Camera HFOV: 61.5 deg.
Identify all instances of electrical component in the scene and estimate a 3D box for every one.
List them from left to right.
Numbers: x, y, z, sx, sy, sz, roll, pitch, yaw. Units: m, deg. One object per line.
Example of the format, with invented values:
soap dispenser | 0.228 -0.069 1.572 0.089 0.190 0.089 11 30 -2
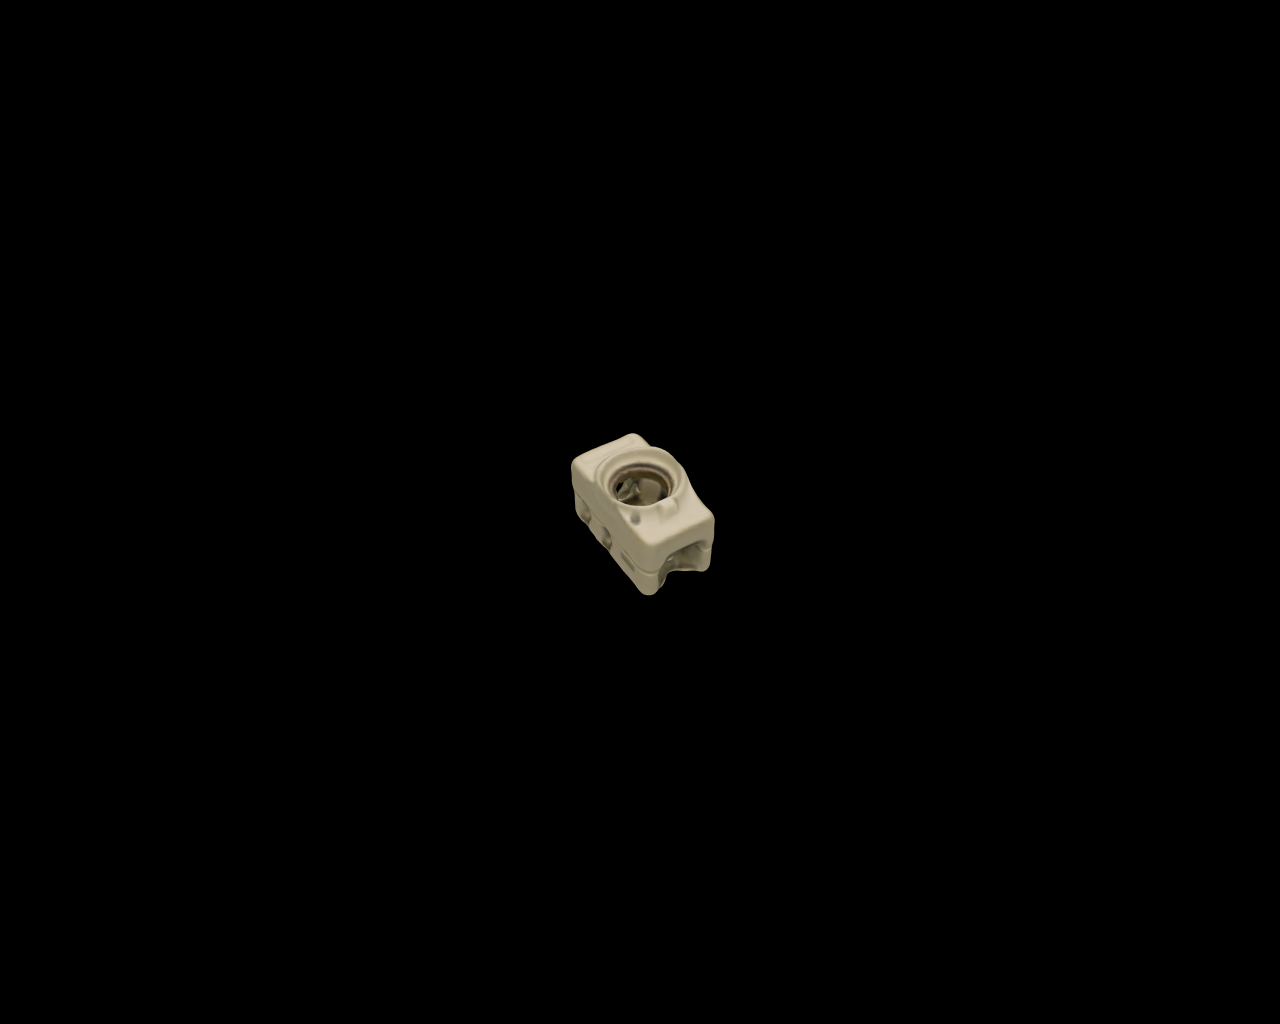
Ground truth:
electrical component | 0.001 -0.003 0.650 0.050 0.055 0.089 -24 50 -22
